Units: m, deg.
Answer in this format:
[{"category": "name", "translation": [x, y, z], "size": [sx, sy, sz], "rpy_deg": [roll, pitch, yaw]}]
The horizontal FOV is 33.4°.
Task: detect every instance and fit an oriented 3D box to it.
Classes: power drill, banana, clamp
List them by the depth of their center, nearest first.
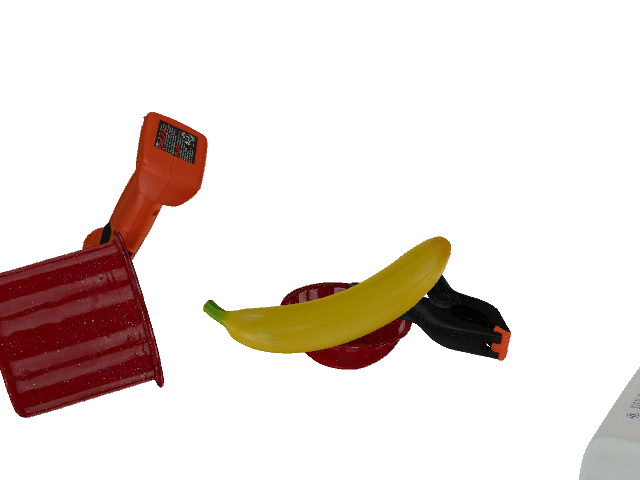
[{"category": "banana", "translation": [0.014, 0.045, 0.798], "size": [0.197, 0.070, 0.037], "rpy_deg": [-14, -32, -9]}, {"category": "power drill", "translation": [-0.160, 0.001, 0.876], "size": [0.057, 0.188, 0.184], "rpy_deg": [24, 29, -19]}, {"category": "clamp", "translation": [0.123, 0.064, 1.058], "size": [0.172, 0.039, 0.120], "rpy_deg": [26, 39, 32]}]

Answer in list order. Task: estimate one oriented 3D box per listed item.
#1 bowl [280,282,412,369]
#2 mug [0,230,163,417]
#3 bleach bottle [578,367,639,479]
[{"category": "bowl", "translation": [0.029, 0.111, 1.307], "size": [0.162, 0.055, 0.162], "rpy_deg": [5, 25, -2]}, {"category": "mug", "translation": [-0.143, 0.050, 0.610], "size": [0.081, 0.093, 0.117], "rpy_deg": [-16, 1, -14]}, {"category": "bleach bottle", "translation": [0.246, 0.097, 0.651], "size": [0.103, 0.068, 0.250], "rpy_deg": [18, 29, 29]}]
